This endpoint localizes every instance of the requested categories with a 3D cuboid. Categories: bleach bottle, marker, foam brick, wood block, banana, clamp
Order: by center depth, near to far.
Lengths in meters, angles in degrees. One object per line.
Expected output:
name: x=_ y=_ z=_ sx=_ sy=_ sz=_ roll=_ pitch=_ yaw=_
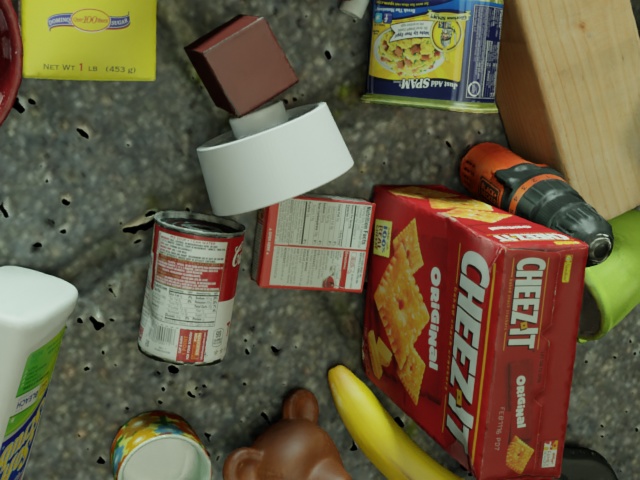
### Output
foam brick: x=-0.057 y=-0.125 z=0.757 sx=0.051 sy=0.078 sz=0.053 roll=-32 pitch=111 yaw=-7
bleach bottle: x=-0.240 y=0.151 z=0.764 sx=0.068 sy=0.102 sz=0.251 roll=17 pitch=106 yaw=6
marker: x=0.048 y=-0.225 z=0.798 sx=0.020 sy=0.020 sz=0.121 roll=23 pitch=95 yaw=-22
wood block: x=0.193 y=-0.124 z=0.833 sx=0.090 sy=0.091 sz=0.206 roll=-25 pitch=110 yaw=-11
banana: x=0.079 y=0.180 z=0.870 sx=0.197 sy=0.069 sz=0.037 roll=37 pitch=117 yaw=-12
clamp: x=0.190 y=0.223 z=0.946 sx=0.209 sy=0.036 sz=0.164 roll=36 pitch=92 yaw=-18

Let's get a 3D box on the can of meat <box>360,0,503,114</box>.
can of meat: x=0.083 y=-0.139 z=0.788 sx=0.057 sy=0.102 sz=0.084 roll=-10 pitch=106 yaw=-54

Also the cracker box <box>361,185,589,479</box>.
cracker box: x=0.101 y=0.057 z=0.780 sx=0.072 sy=0.214 sz=0.164 roll=-1 pitch=104 yaw=-19

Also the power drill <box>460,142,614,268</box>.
power drill: x=0.157 y=0.034 z=0.820 sx=0.057 sy=0.184 sz=0.188 roll=-3 pitch=114 yaw=-17

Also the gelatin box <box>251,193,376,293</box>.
gelatin box: x=-0.005 y=0.001 z=0.831 sx=0.089 sy=0.030 sz=0.073 roll=4 pitch=101 yaw=-19

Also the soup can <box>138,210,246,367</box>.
soup can: x=-0.096 y=0.035 z=0.789 sx=0.068 sy=0.069 sz=0.102 roll=6 pitch=102 yaw=-20

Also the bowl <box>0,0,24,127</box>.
bowl: x=-0.278 y=-0.124 z=0.696 sx=0.162 sy=0.055 sz=0.162 roll=-4 pitch=104 yaw=-17

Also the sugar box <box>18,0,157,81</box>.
sugar box: x=-0.157 y=-0.198 z=0.723 sx=0.093 sy=0.048 sz=0.176 roll=-2 pitch=105 yaw=-19
